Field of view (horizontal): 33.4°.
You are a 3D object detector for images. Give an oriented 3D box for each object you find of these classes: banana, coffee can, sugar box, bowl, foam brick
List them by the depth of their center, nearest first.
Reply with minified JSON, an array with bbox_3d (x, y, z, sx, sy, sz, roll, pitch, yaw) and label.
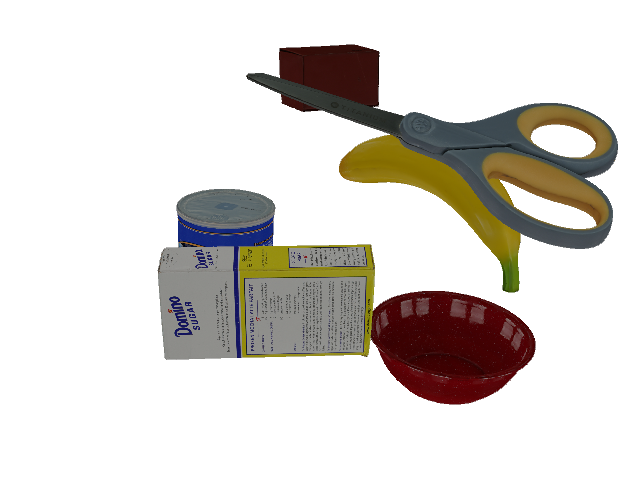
[{"bbox_3d":[0.080,-0.039,0.765,0.037,0.070,0.198,12,20,-42],"label":"banana"},{"bbox_3d":[-0.045,0.051,0.895,0.176,0.093,0.048,1,31,-1],"label":"sugar box"},{"bbox_3d":[0.008,-0.147,0.961,0.078,0.051,0.053,-7,19,-23],"label":"foam brick"},{"bbox_3d":[0.124,0.110,1.033,0.162,0.055,0.162,3,26,-2],"label":"bowl"},{"bbox_3d":[-0.101,0.027,1.135,0.103,0.140,0.103,2,22,-1],"label":"coffee can"}]

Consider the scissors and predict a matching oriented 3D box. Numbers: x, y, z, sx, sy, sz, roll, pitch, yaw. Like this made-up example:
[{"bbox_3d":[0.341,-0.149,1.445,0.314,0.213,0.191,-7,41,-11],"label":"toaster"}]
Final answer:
[{"bbox_3d":[0.068,-0.064,0.560,0.202,0.096,0.016,33,-33,18],"label":"scissors"}]
